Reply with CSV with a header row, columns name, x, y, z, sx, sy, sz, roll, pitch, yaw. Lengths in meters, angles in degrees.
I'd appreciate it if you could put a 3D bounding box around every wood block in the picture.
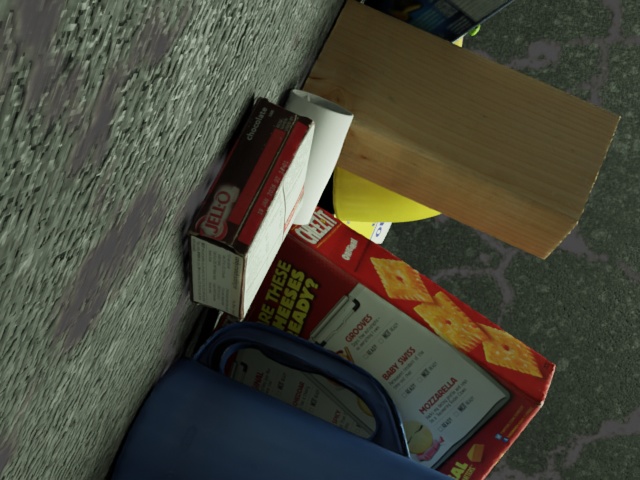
name,x,y,z,sx,sy,sz,roll,pitch,yaw
wood block,0.093,-0.077,0.765,0.090,0.206,0.090,101,14,-72

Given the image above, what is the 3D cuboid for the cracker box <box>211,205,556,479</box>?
name,x,y,z,sx,sy,sz,roll,pitch,yaw
cracker box,0.031,0.098,0.762,0.164,0.214,0.072,-59,172,27

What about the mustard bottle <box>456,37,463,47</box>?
name,x,y,z,sx,sy,sz,roll,pitch,yaw
mustard bottle,0.104,-0.190,0.987,0.096,0.058,0.191,140,-39,-70

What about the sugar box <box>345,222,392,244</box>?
name,x,y,z,sx,sy,sz,roll,pitch,yaw
sugar box,0.036,-0.046,1.045,0.176,0.048,0.093,4,111,-66

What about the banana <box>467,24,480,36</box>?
name,x,y,z,sx,sy,sz,roll,pitch,yaw
banana,0.093,-0.243,0.784,0.198,0.070,0.037,85,26,-49

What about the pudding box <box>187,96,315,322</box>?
name,x,y,z,sx,sy,sz,roll,pitch,yaw
pudding box,-0.040,-0.014,0.603,0.113,0.039,0.090,100,15,-66

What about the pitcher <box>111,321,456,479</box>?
name,x,y,z,sx,sy,sz,roll,pitch,yaw
pitcher,-0.002,0.167,0.684,0.144,0.243,0.149,-54,161,-61

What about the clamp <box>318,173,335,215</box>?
name,x,y,z,sx,sy,sz,roll,pitch,yaw
clamp,-0.006,0.001,0.915,0.164,0.036,0.210,-63,161,-55

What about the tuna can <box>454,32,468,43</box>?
name,x,y,z,sx,sy,sz,roll,pitch,yaw
tuna can,0.089,-0.202,0.871,0.034,0.086,0.086,76,38,-80
